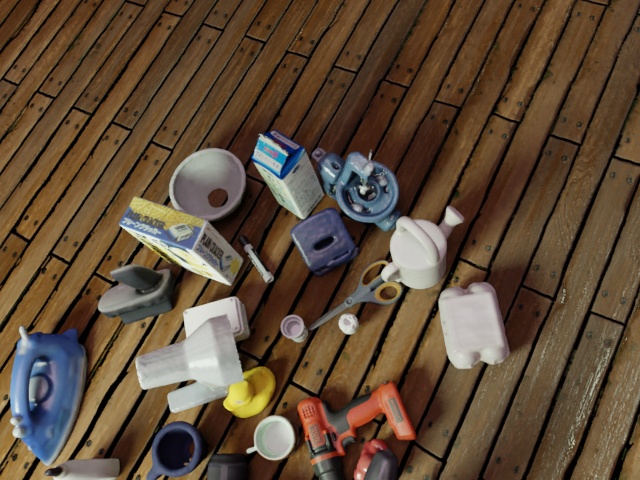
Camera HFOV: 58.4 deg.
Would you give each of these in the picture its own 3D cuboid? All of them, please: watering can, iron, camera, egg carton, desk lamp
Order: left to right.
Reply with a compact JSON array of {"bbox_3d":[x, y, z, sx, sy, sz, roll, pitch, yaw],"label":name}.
[{"bbox_3d":[-0.535,0.289,1.083,0.118,0.142,0.258,-7,68,8],"label":"iron"},{"bbox_3d":[-0.215,0.224,1.008,0.203,0.214,0.118,-21,67,3],"label":"desk lamp"},{"bbox_3d":[-0.147,0.436,0.974,0.143,0.101,0.137,-4,68,9],"label":"camera"},{"bbox_3d":[0.180,0.008,1.026,0.100,0.194,0.173,26,76,19],"label":"watering can"},{"bbox_3d":[0.271,0.152,1.021,0.107,0.069,0.150,-11,68,7],"label":"egg carton"}]

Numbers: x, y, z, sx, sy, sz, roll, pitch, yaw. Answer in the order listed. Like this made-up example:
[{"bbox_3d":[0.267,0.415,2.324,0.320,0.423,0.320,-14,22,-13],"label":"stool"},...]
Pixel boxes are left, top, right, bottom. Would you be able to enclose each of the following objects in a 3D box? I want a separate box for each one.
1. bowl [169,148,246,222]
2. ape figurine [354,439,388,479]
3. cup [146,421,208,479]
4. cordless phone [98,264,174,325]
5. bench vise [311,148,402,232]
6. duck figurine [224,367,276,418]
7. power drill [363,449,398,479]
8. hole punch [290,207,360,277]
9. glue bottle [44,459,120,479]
[{"bbox_3d":[-0.227,-0.105,1.213,0.167,0.075,0.167,-4,69,9],"label":"bowl"},{"bbox_3d":[0.087,0.376,0.958,0.078,0.092,0.076,-39,67,-5],"label":"ape figurine"},{"bbox_3d":[-0.247,0.383,1.017,0.091,0.095,0.118,39,81,22],"label":"cup"},{"bbox_3d":[-0.374,0.090,1.105,0.147,0.185,0.094,-22,67,2],"label":"cordless phone"},{"bbox_3d":[0.055,-0.112,1.082,0.207,0.220,0.121,21,75,18],"label":"bench vise"},{"bbox_3d":[-0.132,0.273,1.042,0.104,0.086,0.077,-45,68,-8],"label":"duck figurine"},{"bbox_3d":[0.078,0.436,0.873,0.075,0.209,0.230,13,72,16],"label":"power drill"},{"bbox_3d":[0.010,0.004,1.116,0.108,0.091,0.101,-29,67,-1],"label":"hole punch"},{"bbox_3d":[-0.424,0.405,1.000,0.078,0.173,0.037,-12,67,7],"label":"glue bottle"}]
